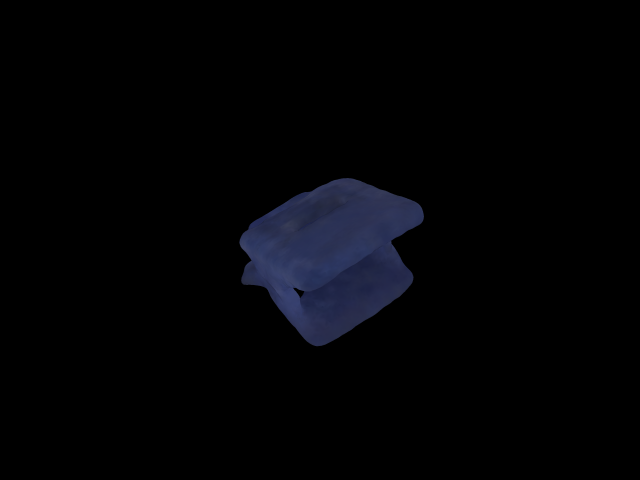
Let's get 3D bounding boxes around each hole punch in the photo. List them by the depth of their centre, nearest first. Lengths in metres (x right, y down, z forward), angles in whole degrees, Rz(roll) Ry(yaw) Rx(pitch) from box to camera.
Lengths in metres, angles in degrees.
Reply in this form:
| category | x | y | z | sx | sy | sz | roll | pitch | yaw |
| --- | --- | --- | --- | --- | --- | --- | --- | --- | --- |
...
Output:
| category | x | y | z | sx | sy | sz | roll | pitch | yaw |
| --- | --- | --- | --- | --- | --- | --- | --- | --- | --- |
| hole punch | 0.004 | 0.001 | 0.400 | 0.109 | 0.091 | 0.101 | -31 | 58 | -22 |
